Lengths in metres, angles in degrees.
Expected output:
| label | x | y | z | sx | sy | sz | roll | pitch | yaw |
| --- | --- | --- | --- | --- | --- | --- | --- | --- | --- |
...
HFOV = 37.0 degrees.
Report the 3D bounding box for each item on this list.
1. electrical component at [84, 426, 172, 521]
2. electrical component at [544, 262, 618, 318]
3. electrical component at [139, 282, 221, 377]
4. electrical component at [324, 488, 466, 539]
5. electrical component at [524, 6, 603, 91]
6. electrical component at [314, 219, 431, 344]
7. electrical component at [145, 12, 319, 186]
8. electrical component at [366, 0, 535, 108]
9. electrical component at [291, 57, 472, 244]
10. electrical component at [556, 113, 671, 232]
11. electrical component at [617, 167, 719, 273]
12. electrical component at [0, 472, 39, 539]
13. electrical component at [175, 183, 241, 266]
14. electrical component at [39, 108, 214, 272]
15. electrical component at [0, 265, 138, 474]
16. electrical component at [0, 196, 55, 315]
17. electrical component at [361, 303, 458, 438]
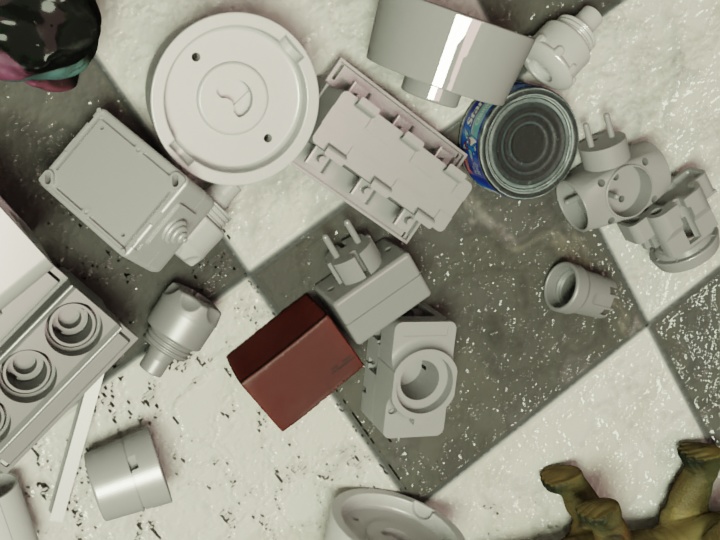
| label | x | y | z | sx | sy | sz | roll | pitch | yaw |
| --- | --- | --- | --- | --- | --- | --- | --- | --- | --- |
| electrical component | -0.161 | 0.143 | 0.746 | 0.047 | 0.055 | 0.055 | -18 | 111 | -12 |
| electrical component | 0.175 | 0.017 | 0.851 | 0.046 | 0.040 | 0.040 | 14 | 100 | -30 |
| electrical component | -0.127 | 0.043 | 0.736 | 0.043 | 0.043 | 0.062 | 32 | 93 | -26 |
| electrical component | 0.021 | 0.220 | 0.813 | 0.108 | 0.108 | 0.060 | 11 | 107 | -24 |
| electrical component | 0.151 | -0.166 | 0.786 | 0.062 | 0.048 | 0.048 | -47 | 116 | -11 |
| electrical component | 0.000 | 0.000 | 0.771 | 0.066 | 0.047 | 0.076 | -35 | 115 | -9 |
| electrical component | -0.087 | -0.113 | 0.697 | 0.108 | 0.060 | 0.108 | -6 | 107 | -20 |
| electrical component | 0.056 | -0.144 | 0.722 | 0.108 | 0.108 | 0.060 | 13 | 106 | -24 |
| electrical component | 0.014 | -0.078 | 0.745 | 0.121 | 0.063 | 0.078 | 34 | 92 | -26 |
| electrical component | 0.190 | -0.080 | 0.824 | 0.077 | 0.044 | 0.079 | -26 | 113 | -13 |
| electrical component | 0.250 | -0.035 | 0.854 | 0.078 | 0.058 | 0.057 | -36 | 112 | -8 |
| electrical component | -0.243 | 0.184 | 0.731 | 0.043 | 0.043 | 0.081 | -17 | 110 | -16 |
| electrical component | -0.107 | -0.037 | 0.721 | 0.062 | 0.043 | 0.043 | -47 | 116 | -5 |
| electrical component | -0.139 | -0.044 | 0.677 | 0.096 | 0.061 | 0.061 | 39 | 88 | 18 |
| electrical component | -0.217 | 0.059 | 0.694 | 0.121 | 0.063 | 0.078 | -46 | 116 | -4 |
| electrical component | -0.234 | -0.021 | 0.637 | 0.057 | 0.113 | 0.078 | -41 | 115 | -9 |
| electrical component | 0.037 | 0.076 | 0.803 | 0.050 | 0.056 | 0.089 | 0 | 105 | -22 |
